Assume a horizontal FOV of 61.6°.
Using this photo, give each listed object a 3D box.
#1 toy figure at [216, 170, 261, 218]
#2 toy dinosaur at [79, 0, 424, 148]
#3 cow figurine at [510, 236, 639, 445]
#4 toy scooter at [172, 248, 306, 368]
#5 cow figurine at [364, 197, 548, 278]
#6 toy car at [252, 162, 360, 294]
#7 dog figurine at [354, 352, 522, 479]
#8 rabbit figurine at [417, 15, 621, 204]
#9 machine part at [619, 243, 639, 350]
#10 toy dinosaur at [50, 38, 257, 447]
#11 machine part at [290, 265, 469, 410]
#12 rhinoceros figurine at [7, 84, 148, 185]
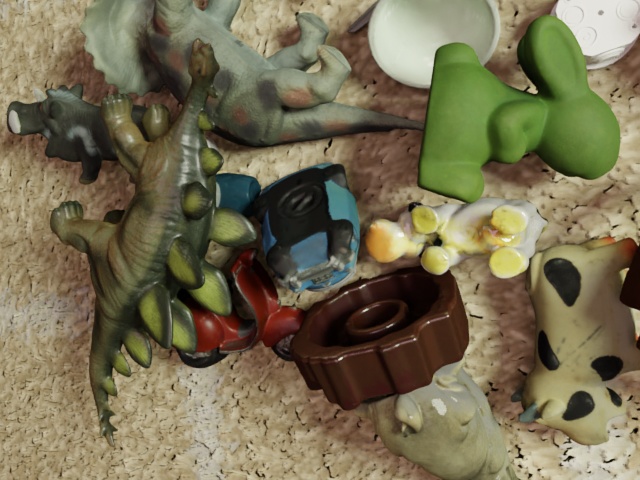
[{"bbox_3d":[-0.144,-0.046,0.636,0.155,0.057,0.064,-5,55,20],"label":"toy figure"},{"bbox_3d":[-0.094,-0.178,0.580,0.405,0.131,0.192,41,123,2],"label":"toy dinosaur"},{"bbox_3d":[0.240,0.100,0.509,0.127,0.085,0.194,-10,95,13],"label":"cow figurine"},{"bbox_3d":[-0.101,0.074,0.610,0.184,0.075,0.135,-6,114,18],"label":"toy scooter"},{"bbox_3d":[0.132,-0.010,0.537,0.168,0.098,0.068,1,106,35],"label":"cow figurine"},{"bbox_3d":[-0.001,-0.002,0.563,0.109,0.162,0.102,-24,132,8],"label":"toy car"},{"bbox_3d":[0.134,0.213,0.513,0.121,0.172,0.190,-35,77,29],"label":"dog figurine"},{"bbox_3d":[0.182,-0.111,0.487,0.170,0.121,0.159,9,103,8],"label":"rabbit figurine"},{"bbox_3d":[0.364,0.029,0.425,0.201,0.087,0.201,23,90,-4],"label":"machine part"},{"bbox_3d":[-0.185,0.023,0.561,0.199,0.105,0.471,42,120,22],"label":"toy dinosaur"},{"bbox_3d":[0.059,0.087,0.522,0.179,0.179,0.056,-18,106,19],"label":"machine part"},{"bbox_3d":[-0.276,-0.127,0.634,0.190,0.073,0.112,8,139,12],"label":"rhinoceros figurine"}]
